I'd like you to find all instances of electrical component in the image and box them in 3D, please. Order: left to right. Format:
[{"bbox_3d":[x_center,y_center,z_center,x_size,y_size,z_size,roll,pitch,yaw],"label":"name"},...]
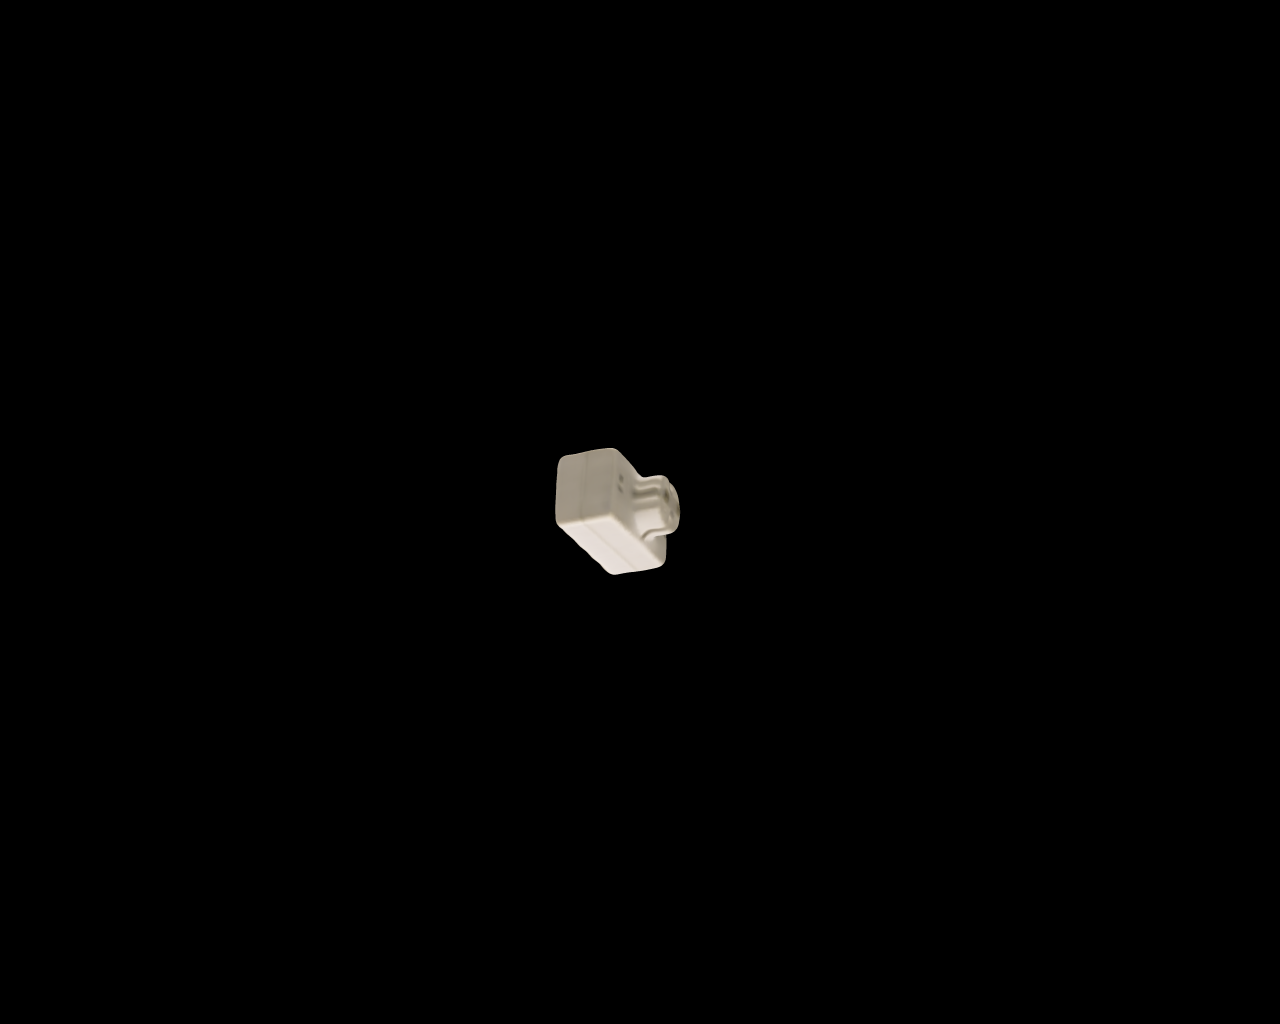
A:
[{"bbox_3d":[0.001,-0.003,0.650,0.076,0.047,0.083,-11,-29,21],"label":"electrical component"}]
